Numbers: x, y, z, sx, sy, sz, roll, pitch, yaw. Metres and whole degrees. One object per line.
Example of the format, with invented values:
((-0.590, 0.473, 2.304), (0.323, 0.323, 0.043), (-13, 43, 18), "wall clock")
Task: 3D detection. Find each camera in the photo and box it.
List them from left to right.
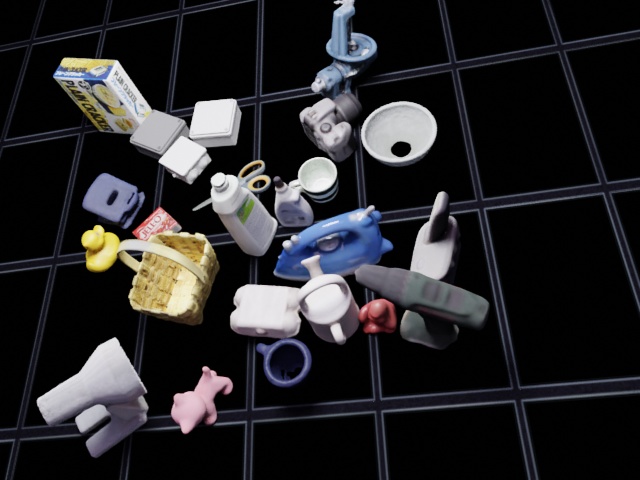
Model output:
((0.039, -0.280, 1.335), (0.137, 0.101, 0.143), (-38, 61, -8), "camera")

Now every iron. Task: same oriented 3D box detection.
((0.011, 0.004, 1.168), (0.258, 0.142, 0.118), (-20, 60, 3), "iron")

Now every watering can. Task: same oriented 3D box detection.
((0.008, 0.111, 1.081), (0.101, 0.194, 0.172), (-41, 61, -10), "watering can")

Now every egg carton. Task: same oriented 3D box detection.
((-0.107, 0.146, 1.161), (0.150, 0.069, 0.107), (1, 63, 14), "egg carton")

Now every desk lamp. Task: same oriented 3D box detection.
((-0.404, 0.296, 1.068), (0.203, 0.214, 0.117), (-38, 61, -8), "desk lamp")

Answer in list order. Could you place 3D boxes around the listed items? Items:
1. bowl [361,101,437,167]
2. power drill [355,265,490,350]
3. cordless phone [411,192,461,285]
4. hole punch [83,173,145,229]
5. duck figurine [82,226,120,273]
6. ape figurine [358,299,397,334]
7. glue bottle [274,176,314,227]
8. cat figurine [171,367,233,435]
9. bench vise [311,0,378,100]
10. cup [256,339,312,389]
((0.180, -0.225, 1.288), (0.167, 0.075, 0.167), (-5, 62, 10), "bowl")
((0.183, 0.122, 1.026), (0.229, 0.209, 0.076), (12, 66, 19), "power drill")
((0.218, 0.003, 1.095), (0.094, 0.185, 0.147), (5, 64, 16), "cordless phone")
((-0.490, -0.095, 1.366), (0.100, 0.091, 0.109), (14, 66, 20), "hole punch")
((-0.514, 0.017, 1.315), (0.077, 0.086, 0.104), (5, 64, 16), "duck figurine")
((0.113, 0.143, 1.099), (0.077, 0.092, 0.076), (36, 75, 27), "ape figurine")
((-0.067, -0.083, 1.214), (0.078, 0.173, 0.037), (-1, 62, 13), "glue bottle")
((-0.232, 0.301, 1.080), (0.067, 0.118, 0.128), (16, 67, 21), "cat figurine")
((0.059, -0.440, 1.347), (0.121, 0.220, 0.207), (14, 67, 20), "bench vise")
((-0.063, 0.239, 1.087), (0.117, 0.095, 0.092), (23, 70, 23), "cup")
